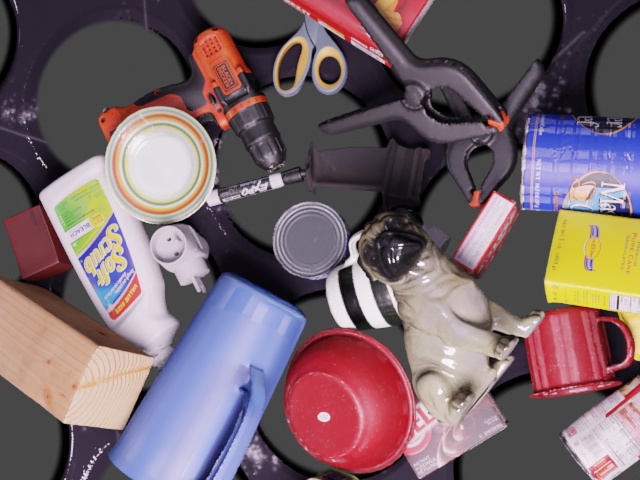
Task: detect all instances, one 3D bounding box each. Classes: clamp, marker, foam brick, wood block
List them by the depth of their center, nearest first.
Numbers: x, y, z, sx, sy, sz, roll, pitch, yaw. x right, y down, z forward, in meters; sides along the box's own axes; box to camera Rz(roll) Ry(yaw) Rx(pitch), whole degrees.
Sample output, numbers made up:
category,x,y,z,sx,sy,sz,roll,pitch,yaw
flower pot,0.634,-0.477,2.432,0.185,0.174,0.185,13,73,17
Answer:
category,x,y,z,sx,sy,sz,roll,pitch,yaw
clamp,0.097,-0.152,1.146,0.210,0.036,0.165,28,125,11
clamp,0.187,-0.121,1.160,0.120,0.039,0.171,-5,87,24
wood block,-0.296,0.123,1.190,0.206,0.090,0.090,25,91,37
marker,-0.073,-0.062,1.229,0.121,0.020,0.020,-14,80,12
foam brick,-0.332,0.004,1.270,0.053,0.051,0.078,-22,79,9

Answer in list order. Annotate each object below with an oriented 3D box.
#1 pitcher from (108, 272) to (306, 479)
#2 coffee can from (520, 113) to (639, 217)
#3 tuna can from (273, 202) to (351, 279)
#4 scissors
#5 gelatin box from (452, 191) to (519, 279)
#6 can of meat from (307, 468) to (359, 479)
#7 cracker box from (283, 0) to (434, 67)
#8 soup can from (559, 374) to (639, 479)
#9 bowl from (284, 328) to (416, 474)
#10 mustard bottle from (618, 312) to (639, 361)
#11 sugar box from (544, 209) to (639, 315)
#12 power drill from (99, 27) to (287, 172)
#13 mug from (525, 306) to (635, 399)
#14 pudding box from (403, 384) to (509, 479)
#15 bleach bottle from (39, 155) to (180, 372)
category,x,y,z,sx,sy,sz,roll,pitch,yaw
pitcher,-0.110,0.165,1.151,0.149,0.145,0.243,28,88,16
coffee can,0.282,-0.077,1.099,0.140,0.102,0.103,4,84,15
tuna can,-0.008,0.001,1.197,0.086,0.033,0.086,-2,83,14
scissors,0.009,-0.255,1.234,0.096,0.016,0.202,23,89,14
gelatin box,0.176,-0.003,1.131,0.030,0.073,0.089,31,91,15
can of meat,0.001,0.299,1.133,0.057,0.084,0.102,18,88,16
cracker box,0.068,-0.327,1.185,0.164,0.072,0.214,33,92,3
soup can,0.302,0.193,1.078,0.102,0.068,0.068,-39,76,7
bowl,0.018,0.178,1.129,0.162,0.055,0.162,7,102,31
mustard bottle,0.399,0.055,1.075,0.192,0.058,0.096,-15,68,11
sugar box,0.317,0.026,1.049,0.176,0.048,0.093,6,58,21
power drill,-0.148,-0.129,1.239,0.188,0.057,0.184,-28,79,8
mug,0.262,0.111,1.083,0.117,0.093,0.081,-20,72,40
pudding box,0.130,0.187,1.137,0.113,0.039,0.090,-33,77,8
bleach bottle,-0.226,0.032,1.235,0.102,0.068,0.251,-32,79,9
